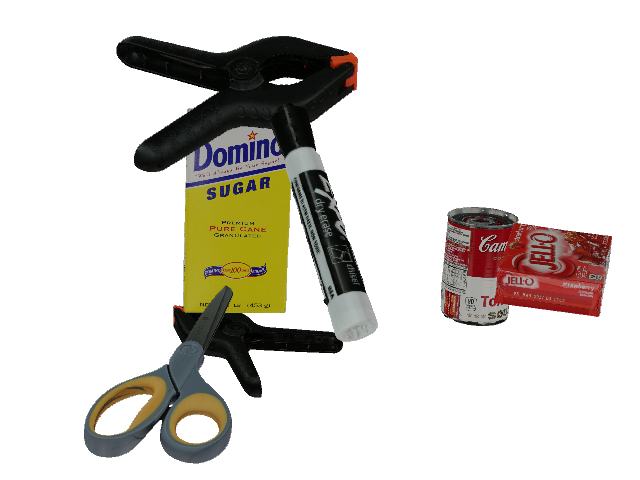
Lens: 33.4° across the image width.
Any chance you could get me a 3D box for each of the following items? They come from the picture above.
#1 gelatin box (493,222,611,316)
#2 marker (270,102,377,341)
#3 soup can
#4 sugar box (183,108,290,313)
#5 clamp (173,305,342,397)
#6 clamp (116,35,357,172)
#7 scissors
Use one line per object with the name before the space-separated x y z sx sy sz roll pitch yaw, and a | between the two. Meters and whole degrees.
gelatin box | 0.168 0.019 0.767 0.073 0.030 0.089 8 25 16
marker | 0.000 -0.012 0.482 0.020 0.121 0.020 -14 -28 -8
soup can | 0.154 0.025 1.044 0.068 0.102 0.068 2 16 -1
sugar box | -0.073 -0.025 0.936 0.093 0.176 0.048 0 16 -8
clamp | -0.101 0.122 1.261 0.210 0.036 0.164 15 23 27
clamp | -0.062 -0.114 0.752 0.171 0.120 0.039 -15 -29 -15
scissors | -0.073 0.086 0.698 0.096 0.016 0.201 17 30 22
